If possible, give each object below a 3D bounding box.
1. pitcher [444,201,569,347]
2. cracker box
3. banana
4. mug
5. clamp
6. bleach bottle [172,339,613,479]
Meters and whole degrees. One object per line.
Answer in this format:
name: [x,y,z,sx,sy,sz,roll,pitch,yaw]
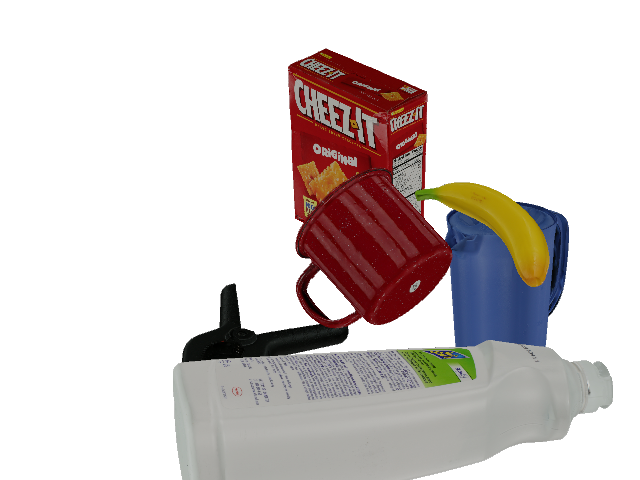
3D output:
pitcher: [0.235,0.076,1.344,0.149,0.243,0.145,1,21,12]
cracker box: [0.040,-0.094,1.244,0.072,0.214,0.164,-30,44,-33]
banana: [0.178,-0.014,1.075,0.069,0.037,0.198,-33,39,-13]
mug: [0.033,0.016,0.784,0.117,0.081,0.093,-43,-22,5]
clamp: [-0.074,0.115,1.152,0.165,0.036,0.209,13,28,19]
bleach bottle: [0.047,0.098,0.600,0.250,0.068,0.103,-4,20,-11]
